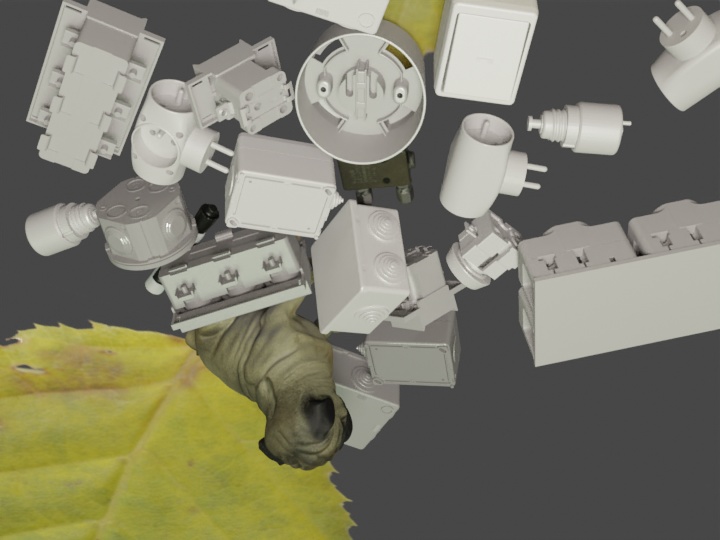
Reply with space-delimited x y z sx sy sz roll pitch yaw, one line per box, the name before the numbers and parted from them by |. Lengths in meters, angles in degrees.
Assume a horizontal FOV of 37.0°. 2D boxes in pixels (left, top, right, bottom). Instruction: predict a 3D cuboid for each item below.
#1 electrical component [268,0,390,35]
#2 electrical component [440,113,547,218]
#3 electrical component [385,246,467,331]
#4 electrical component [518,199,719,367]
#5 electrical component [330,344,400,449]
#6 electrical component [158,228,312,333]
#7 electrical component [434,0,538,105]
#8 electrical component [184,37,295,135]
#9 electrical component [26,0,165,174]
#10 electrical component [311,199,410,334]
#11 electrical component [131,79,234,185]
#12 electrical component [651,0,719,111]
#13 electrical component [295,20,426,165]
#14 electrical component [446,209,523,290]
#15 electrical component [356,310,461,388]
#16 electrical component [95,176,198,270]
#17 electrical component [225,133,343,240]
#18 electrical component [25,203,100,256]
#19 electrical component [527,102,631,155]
electrical component | -0.014 -0.222 0.753 0.100 0.048 0.099 16 132 -11
electrical component | 0.113 -0.082 0.883 0.079 0.044 0.077 9 134 -5
electrical component | 0.051 0.015 0.962 0.042 0.081 0.063 6 117 49
electrical component | 0.233 0.009 0.930 0.186 0.060 0.105 -11 134 -2
electrical component | -0.014 0.131 1.094 0.100 0.048 0.099 21 131 -17
electrical component | -0.110 0.002 0.946 0.121 0.078 0.063 -17 120 7
electrical component | 0.092 -0.174 0.784 0.062 0.061 0.096 7 134 -3
electrical component | -0.087 -0.138 0.820 0.081 0.064 0.042 -35 139 -22
electrical component | -0.210 -0.139 0.835 0.079 0.063 0.121 20 132 -15
electrical component | 0.000 0.000 0.926 0.048 0.099 0.099 6 150 -25
electrical component | -0.140 -0.103 0.872 0.079 0.044 0.077 25 132 1
electrical component | 0.249 -0.167 0.793 0.079 0.043 0.077 36 126 -27
electrical component | 0.002 -0.139 0.817 0.099 0.064 0.099 5 131 6
electrical component | 0.110 -0.015 0.948 0.066 0.048 0.055 34 119 -26
electrical component | 0.045 0.069 1.026 0.096 0.061 0.061 1 135 14
electrical component | -0.183 -0.041 0.918 0.080 0.080 0.051 -6 128 9
electrical component | -0.061 -0.071 0.897 0.096 0.061 0.061 8 135 -15
electrical component | -0.258 -0.040 0.949 0.078 0.040 0.040 -18 130 19
electrical component | 0.172 -0.113 0.852 0.078 0.040 0.040 4 134 -1
